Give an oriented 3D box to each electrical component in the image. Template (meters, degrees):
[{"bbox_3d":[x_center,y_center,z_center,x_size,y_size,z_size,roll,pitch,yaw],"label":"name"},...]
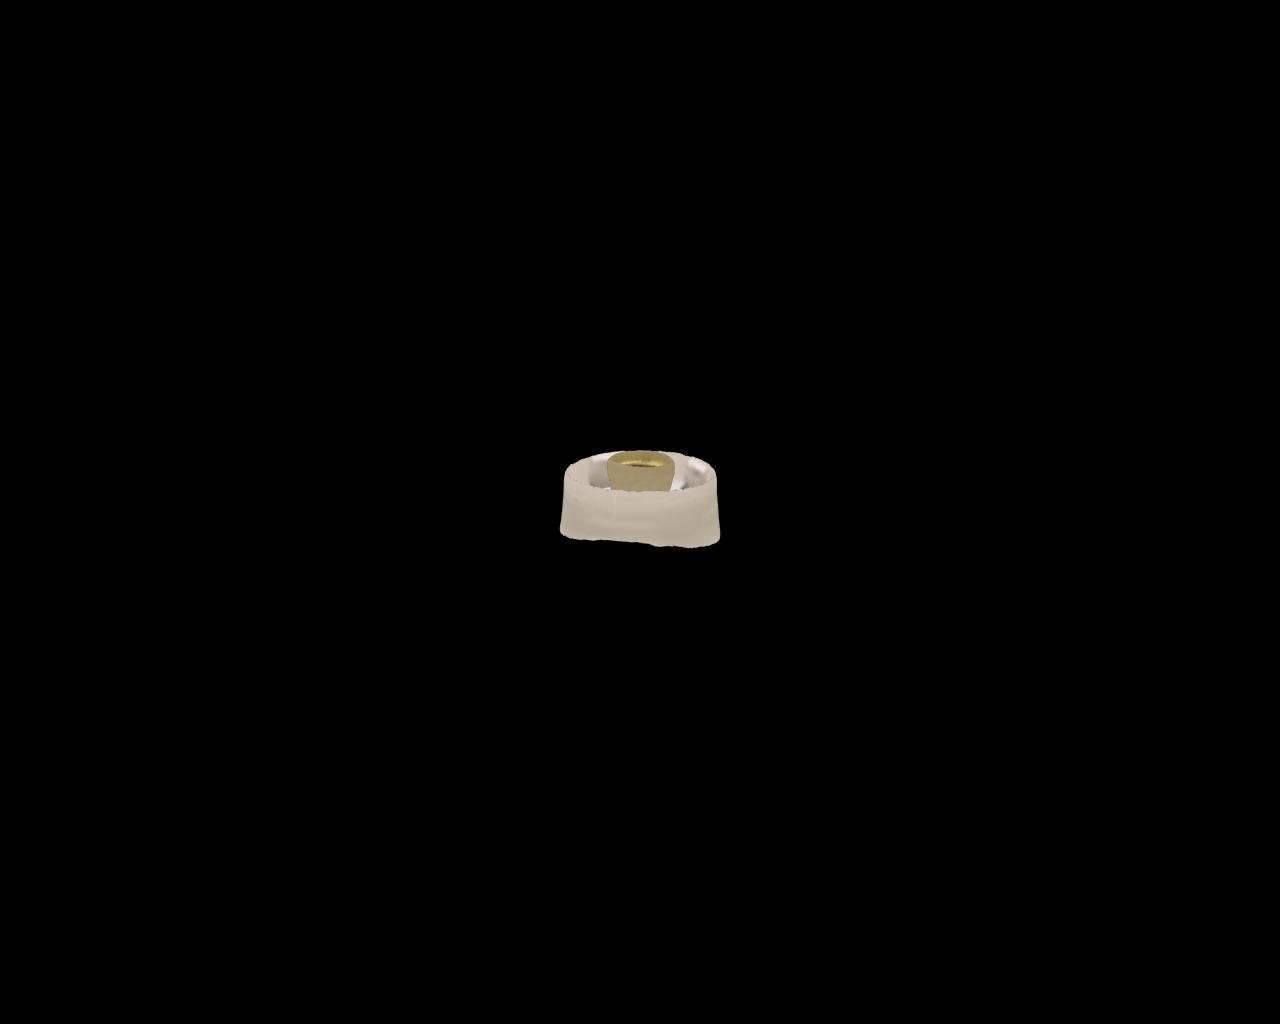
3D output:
[{"bbox_3d":[0.001,-0.003,0.650,0.099,0.064,0.099,0,19,0],"label":"electrical component"}]
